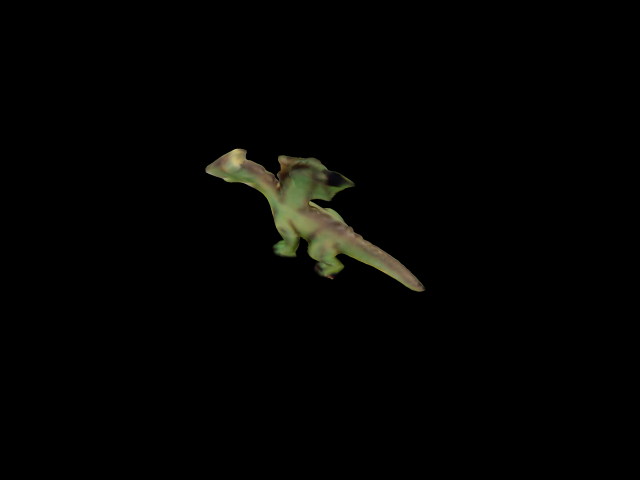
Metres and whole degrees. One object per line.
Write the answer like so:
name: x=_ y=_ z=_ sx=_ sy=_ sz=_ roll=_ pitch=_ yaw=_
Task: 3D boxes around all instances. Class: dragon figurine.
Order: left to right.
dragon figurine: x=0.003 y=-0.043 z=0.850 sx=0.411 sy=0.124 sz=0.238 roll=22 pitch=-23 yaw=10
